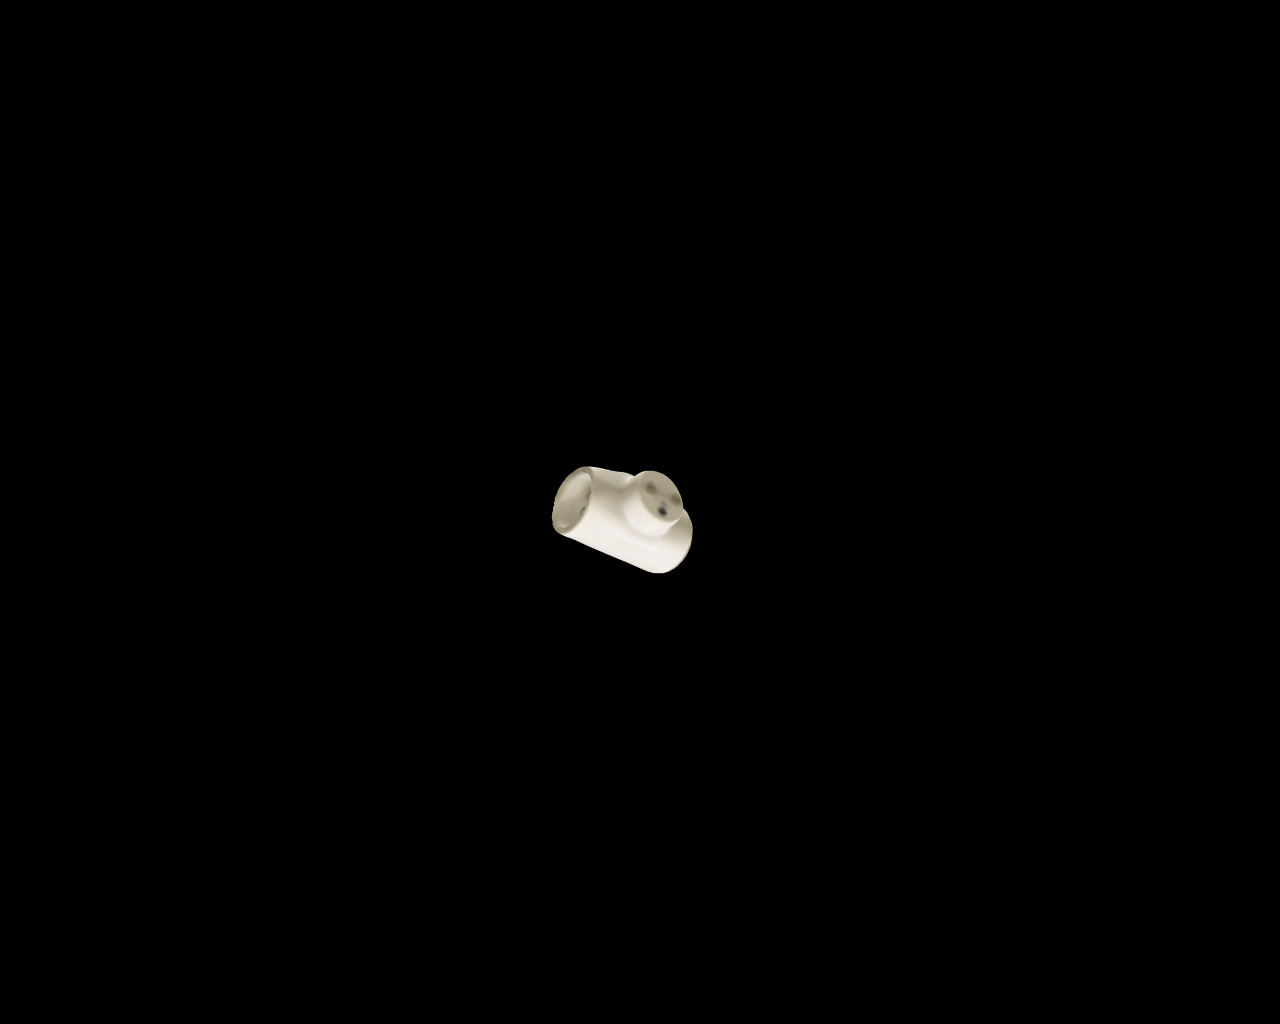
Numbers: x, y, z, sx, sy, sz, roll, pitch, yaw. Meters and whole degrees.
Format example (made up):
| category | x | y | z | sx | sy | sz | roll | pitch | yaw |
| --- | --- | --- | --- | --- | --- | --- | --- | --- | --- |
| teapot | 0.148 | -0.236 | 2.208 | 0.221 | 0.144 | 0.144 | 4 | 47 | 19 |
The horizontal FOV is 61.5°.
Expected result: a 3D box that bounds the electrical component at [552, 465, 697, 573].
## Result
| category | x | y | z | sx | sy | sz | roll | pitch | yaw |
| --- | --- | --- | --- | --- | --- | --- | --- | --- | --- |
| electrical component | 0.001 | -0.003 | 0.650 | 0.077 | 0.043 | 0.079 | 24 | -41 | -31 |
